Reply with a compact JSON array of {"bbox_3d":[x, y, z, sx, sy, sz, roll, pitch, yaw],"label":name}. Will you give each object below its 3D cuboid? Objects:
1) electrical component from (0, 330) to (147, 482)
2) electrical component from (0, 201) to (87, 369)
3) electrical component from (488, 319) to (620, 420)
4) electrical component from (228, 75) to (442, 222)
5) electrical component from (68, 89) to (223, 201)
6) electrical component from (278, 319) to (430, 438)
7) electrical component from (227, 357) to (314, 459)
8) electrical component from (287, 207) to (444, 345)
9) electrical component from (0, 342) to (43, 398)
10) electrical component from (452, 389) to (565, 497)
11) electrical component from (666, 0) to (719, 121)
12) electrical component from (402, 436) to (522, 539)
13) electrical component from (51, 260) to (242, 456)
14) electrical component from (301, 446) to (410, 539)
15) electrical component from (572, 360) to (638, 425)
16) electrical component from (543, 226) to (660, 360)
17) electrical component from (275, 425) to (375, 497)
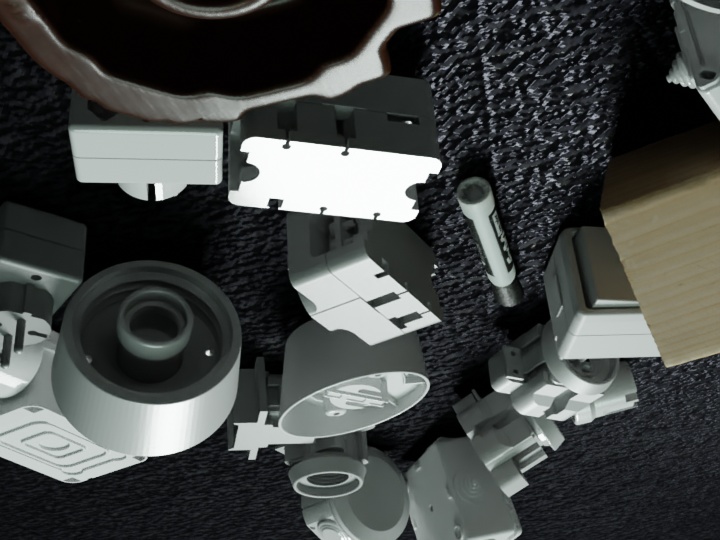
[{"bbox_3d":[-0.201,0.092,0.716,0.078,0.057,0.113,-21,144,24],"label":"electrical component"},{"bbox_3d":[-0.185,0.015,0.581,0.047,0.076,0.066,18,141,-32],"label":"electrical component"},{"bbox_3d":[0.134,0.063,0.713,0.078,0.058,0.057,12,147,-24],"label":"electrical component"},{"bbox_3d":[-0.014,-0.063,0.499,0.089,0.055,0.050,5,146,-14],"label":"electrical component"},{"bbox_3d":[-0.098,-0.058,0.503,0.066,0.047,0.076,0,147,-8],"label":"electrical component"},{"bbox_3d":[-0.005,0.071,0.701,0.099,0.064,0.099,-3,146,-2],"label":"electrical component"},{"bbox_3d":[-0.061,0.098,0.759,0.064,0.042,0.081,0,148,-12],"label":"electrical component"},{"bbox_3d":[0.000,0.000,0.604,0.056,0.050,0.089,-21,144,24],"label":"electrical component"},{"bbox_3d":[-0.226,0.047,0.647,0.055,0.055,0.047,-20,148,23],"label":"electrical component"},{"bbox_3d":[0.111,0.116,0.782,0.057,0.078,0.058,-34,142,5],"label":"electrical component"},{"bbox_3d":[0.181,-0.098,0.461,0.096,0.061,0.061,-24,142,28],"label":"electrical component"},{"bbox_3d":[0.077,0.188,0.865,0.048,0.099,0.099,-4,150,-25],"label":"electrical component"},{"bbox_3d":[-0.118,0.043,0.610,0.108,0.108,0.060,5,141,-14],"label":"electrical component"},{"bbox_3d":[-0.003,0.186,0.869,0.080,0.080,0.051,21,145,-34],"label":"electrical component"},{"bbox_3d":[0.172,0.087,0.772,0.046,0.040,0.040,-14,147,3],"label":"electrical component"},{"bbox_3d":[0.163,0.011,0.630,0.096,0.061,0.061,-1,147,-5],"label":"electrical component"},{"bbox_3d":[-0.025,0.134,0.805,0.078,0.057,0.058,-22,143,26],"label":"electrical component"}]
